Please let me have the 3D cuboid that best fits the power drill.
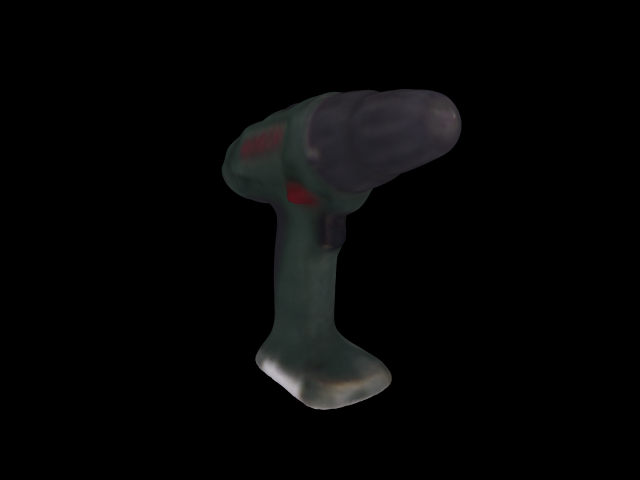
[{"bbox_3d":[0.004,0.001,0.400,0.076,0.208,0.228,-11,19,-34],"label":"power drill"}]
